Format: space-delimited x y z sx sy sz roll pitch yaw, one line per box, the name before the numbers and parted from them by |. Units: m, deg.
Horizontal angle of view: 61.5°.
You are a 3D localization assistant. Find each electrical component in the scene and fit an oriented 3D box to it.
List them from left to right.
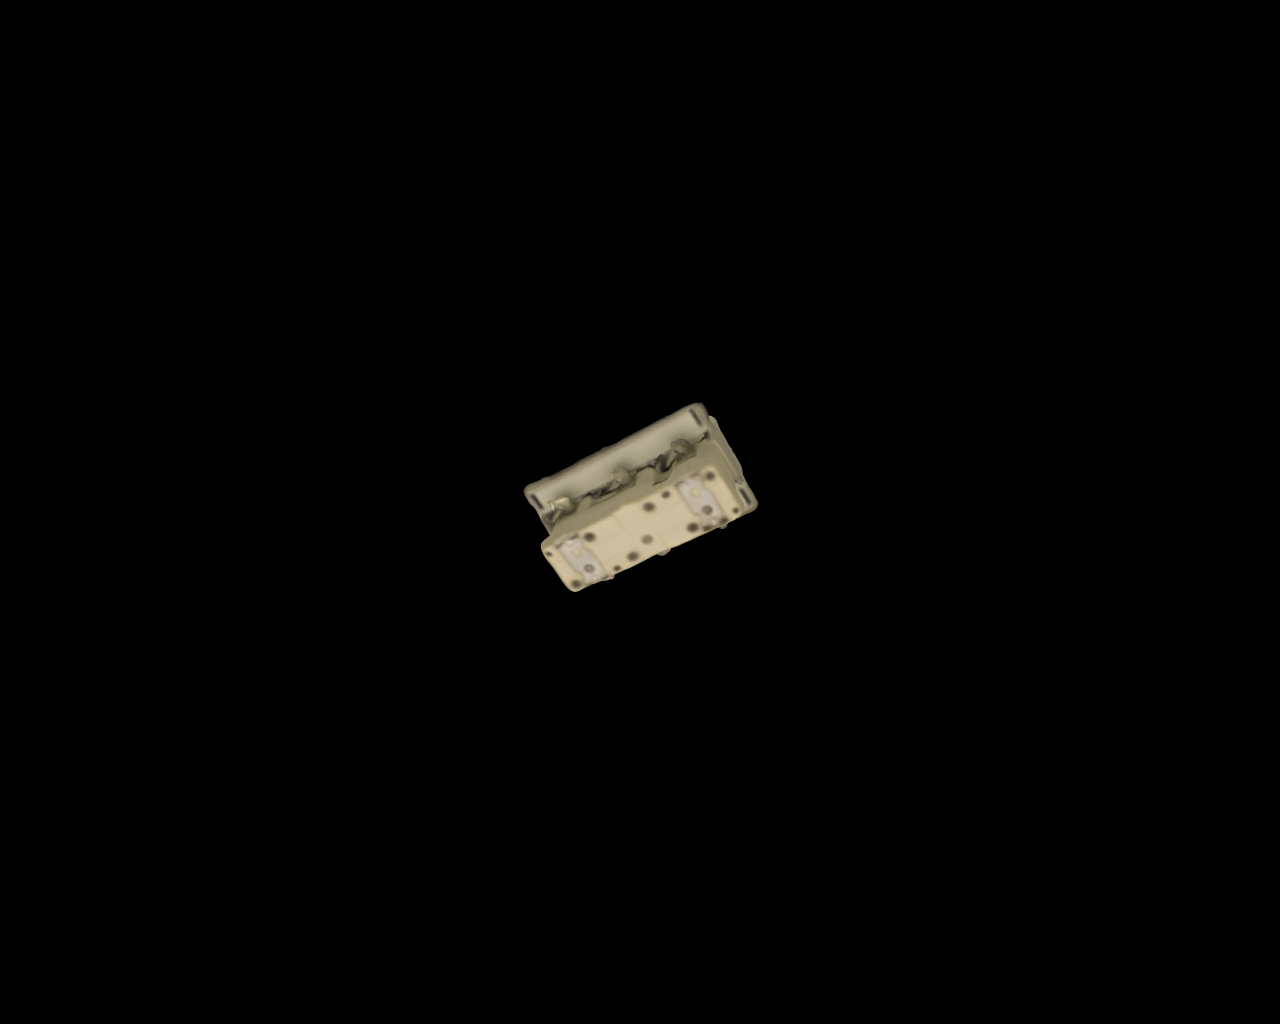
electrical component | 0.001 -0.003 0.650 0.121 0.078 0.063 -25 27 14
